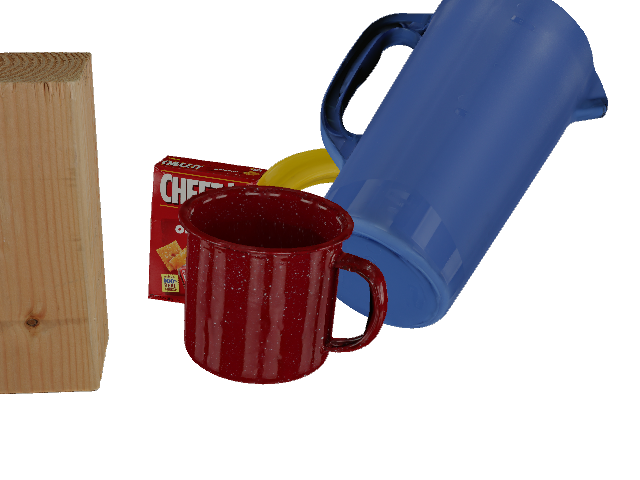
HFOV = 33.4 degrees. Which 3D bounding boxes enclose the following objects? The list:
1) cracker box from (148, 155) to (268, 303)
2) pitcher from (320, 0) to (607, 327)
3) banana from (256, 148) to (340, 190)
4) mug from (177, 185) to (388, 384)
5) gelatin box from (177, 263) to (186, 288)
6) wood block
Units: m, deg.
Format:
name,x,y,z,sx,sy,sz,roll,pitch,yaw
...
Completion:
name,x,y,z,sx,sy,sz,roll,pitch,yaw
cracker box,-0.170,-0.008,1.604,0.164,0.214,0.072,8,19,9
pitcher,0.080,-0.064,0.755,0.149,0.242,0.145,-9,-51,50
banana,-0.001,-0.068,1.135,0.197,0.037,0.070,-7,47,-38
mug,-0.020,0.026,0.573,0.117,0.081,0.093,12,24,15
gelatin box,-0.060,0.016,0.871,0.089,0.030,0.073,-9,16,32
wood block,-0.192,-0.012,0.694,0.090,0.206,0.090,-1,21,-6
